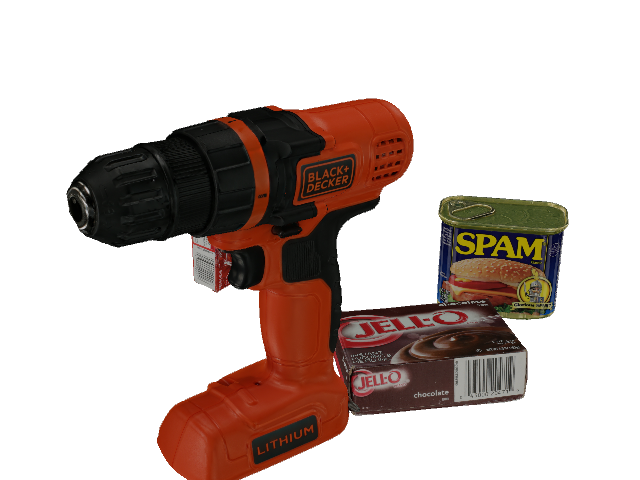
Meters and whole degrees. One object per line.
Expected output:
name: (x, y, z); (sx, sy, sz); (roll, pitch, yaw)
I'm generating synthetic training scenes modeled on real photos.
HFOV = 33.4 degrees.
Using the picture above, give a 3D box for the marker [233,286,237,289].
marker: (-0.082, 0.001, 1.095); (0.020, 0.121, 0.020); (2, 41, -2)

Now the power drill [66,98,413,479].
power drill: (-0.037, 0.027, 0.523); (0.184, 0.188, 0.057); (-15, 35, -36)

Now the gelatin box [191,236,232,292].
gelatin box: (-0.069, -0.013, 0.864); (0.030, 0.089, 0.073); (23, 36, 33)

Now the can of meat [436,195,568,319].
can of meat: (0.145, 0.015, 0.866); (0.102, 0.084, 0.057); (5, 24, 9)

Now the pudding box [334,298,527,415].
pudding box: (0.067, 0.073, 0.689); (0.113, 0.039, 0.090); (-3, 19, -6)
